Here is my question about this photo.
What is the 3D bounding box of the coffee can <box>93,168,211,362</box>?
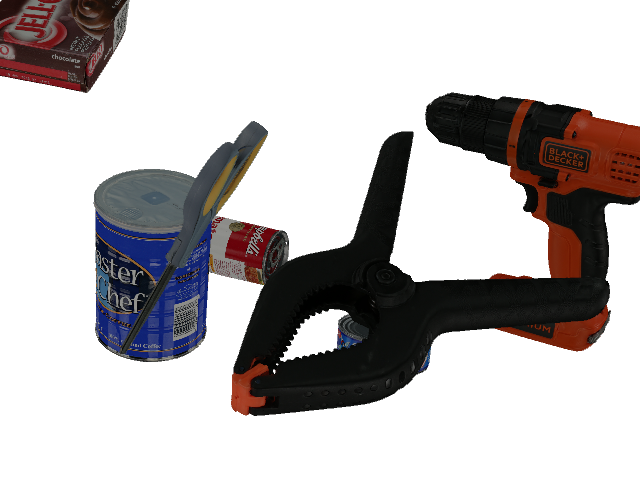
[{"bbox_3d":[-0.149,0.021,0.948,0.102,0.140,0.103,5,31,-3],"label":"coffee can"}]

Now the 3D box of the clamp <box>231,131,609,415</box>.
[{"bbox_3d":[0.030,0.022,0.580,0.209,0.036,0.165,-26,55,-25],"label":"clamp"}]

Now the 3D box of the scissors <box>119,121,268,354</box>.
[{"bbox_3d":[-0.099,0.003,0.745,0.016,0.202,0.096,34,5,5],"label":"scissors"}]

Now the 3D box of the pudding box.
[{"bbox_3d":[-0.208,-0.164,0.835,0.090,0.039,0.113,12,36,1],"label":"pudding box"}]

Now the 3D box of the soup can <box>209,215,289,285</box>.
[{"bbox_3d":[-0.096,0.011,1.255,0.102,0.068,0.068,13,5,20],"label":"soup can"}]

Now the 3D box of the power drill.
[{"bbox_3d":[0.162,-0.017,0.822,0.185,0.188,0.057,17,34,26],"label":"power drill"}]

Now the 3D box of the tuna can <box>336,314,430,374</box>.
[{"bbox_3d":[0.057,0.093,0.958,0.086,0.034,0.086,4,14,-1],"label":"tuna can"}]
